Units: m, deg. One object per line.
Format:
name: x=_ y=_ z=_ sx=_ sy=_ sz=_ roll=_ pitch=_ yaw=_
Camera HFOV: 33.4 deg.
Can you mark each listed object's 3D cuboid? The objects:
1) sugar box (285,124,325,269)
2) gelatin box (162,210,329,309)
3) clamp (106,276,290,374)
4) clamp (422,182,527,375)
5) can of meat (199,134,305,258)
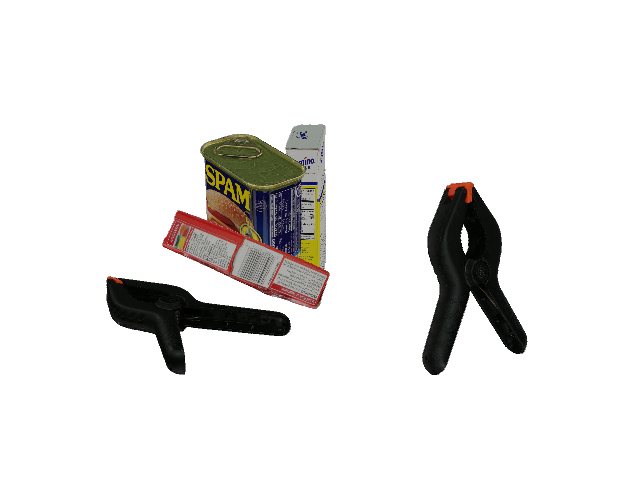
sugar box: x=-0.017 y=-0.041 z=1.270 sx=0.048 sy=0.176 sz=0.093 roll=0 pitch=23 yaw=5
gelatin box: x=-0.049 y=0.014 z=0.712 sx=0.073 sy=0.030 sz=0.089 roll=21 pitch=-3 yaw=43
clamp: x=-0.159 y=0.082 z=1.118 sx=0.210 sy=0.036 sz=0.164 roll=16 pitch=20 yaw=30
clamp: x=0.126 y=0.037 z=0.957 sx=0.120 sy=0.171 sz=0.039 roll=-20 pitch=7 yaw=-41
can of meat: x=-0.059 y=-0.034 z=0.928 sx=0.057 sy=0.084 sz=0.102 roll=-21 pitch=37 yaw=-32
